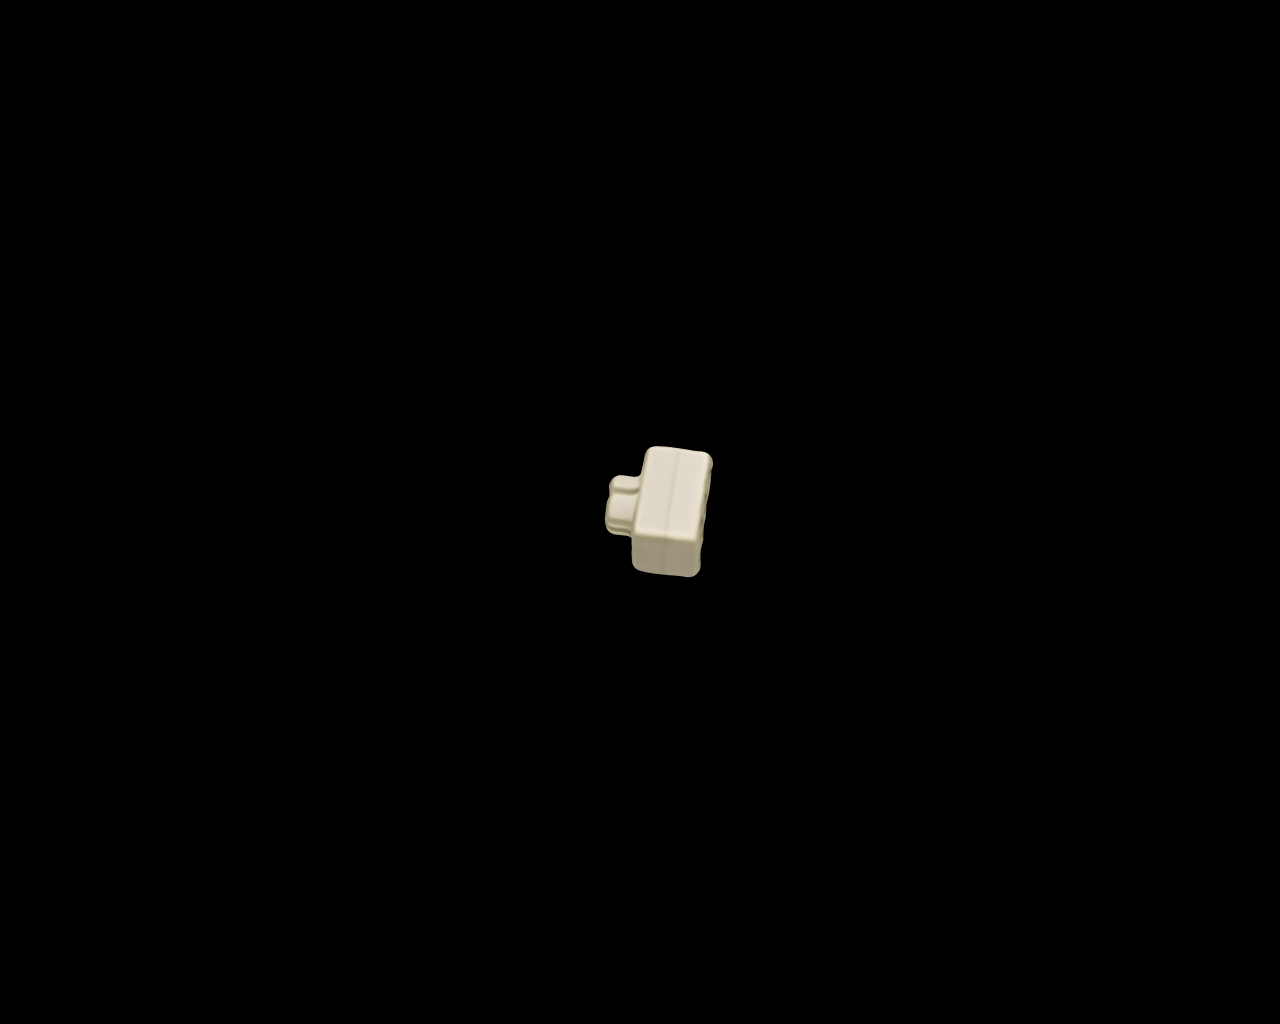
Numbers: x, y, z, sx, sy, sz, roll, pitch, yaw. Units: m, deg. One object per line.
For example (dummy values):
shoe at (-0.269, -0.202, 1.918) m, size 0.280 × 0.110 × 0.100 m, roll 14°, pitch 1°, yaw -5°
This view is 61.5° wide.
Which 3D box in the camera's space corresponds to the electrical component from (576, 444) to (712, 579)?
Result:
electrical component at (0.001, -0.003, 0.650) m, size 0.077 × 0.066 × 0.047 m, roll 7°, pitch -32°, yaw 5°
